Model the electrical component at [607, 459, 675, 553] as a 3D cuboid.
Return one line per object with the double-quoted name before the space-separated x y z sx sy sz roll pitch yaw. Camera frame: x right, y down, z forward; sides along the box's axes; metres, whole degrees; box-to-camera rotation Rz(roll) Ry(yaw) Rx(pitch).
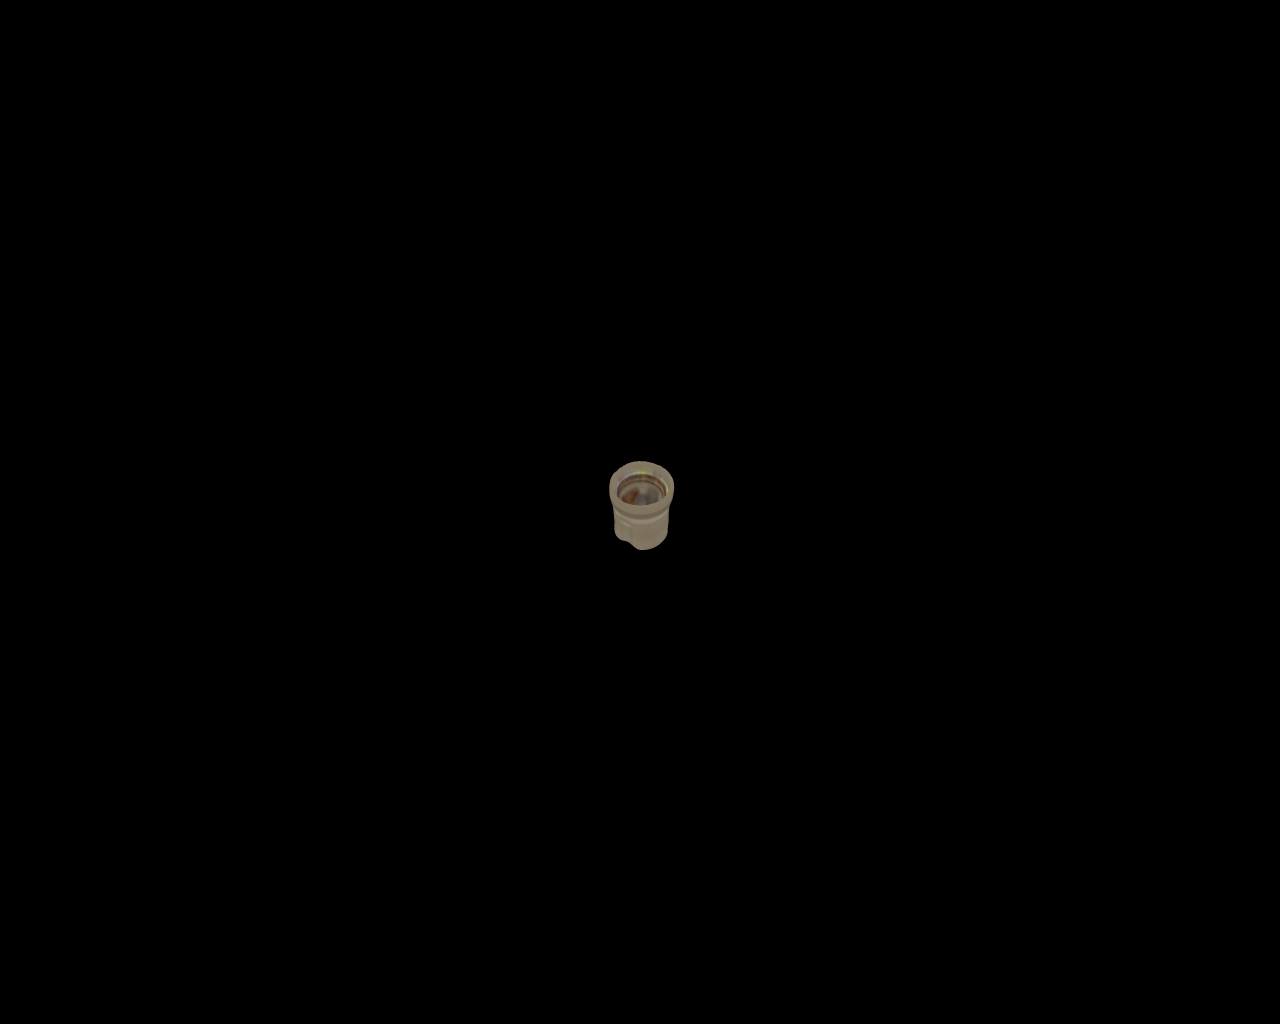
"electrical component" 0.001 -0.003 0.650 0.040 0.040 0.046 0 -42 0
